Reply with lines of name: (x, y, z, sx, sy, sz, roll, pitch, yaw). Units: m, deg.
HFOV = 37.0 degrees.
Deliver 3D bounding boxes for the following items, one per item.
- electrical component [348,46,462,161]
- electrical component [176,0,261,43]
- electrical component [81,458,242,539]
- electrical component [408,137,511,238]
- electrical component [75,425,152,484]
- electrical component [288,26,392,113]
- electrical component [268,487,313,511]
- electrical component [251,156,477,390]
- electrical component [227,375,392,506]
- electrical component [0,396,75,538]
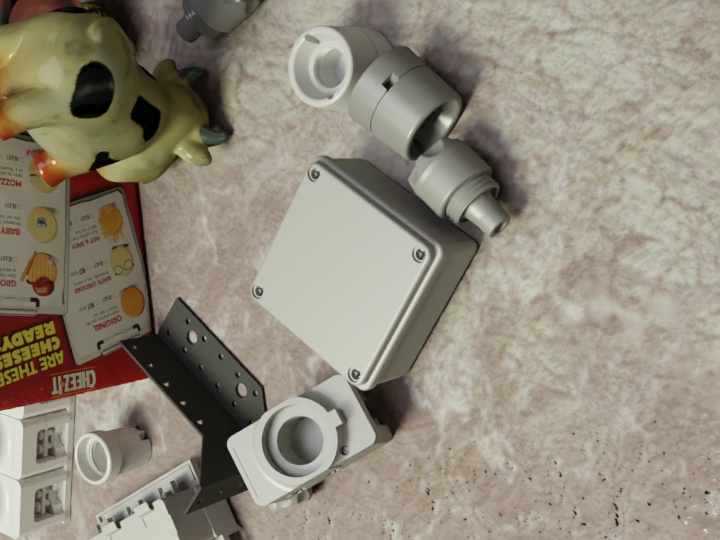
electrical component: (0.029, -0.099, 0.652, 0.047, 0.055, 0.055, 43, 117, 19)
electrical component: (-0.102, -0.181, 0.739, 0.062, 0.043, 0.043, -34, 76, 34)
electrical component: (-0.157, 0.203, 0.806, 0.121, 0.063, 0.078, -34, 76, 33)
electrical component: (0.063, -0.046, 0.640, 0.062, 0.043, 0.043, 47, 118, 20)
electrical component: (-0.190, 0.141, 0.833, 0.040, 0.046, 0.040, 4, 97, 34)
electrical component: (-0.012, -0.127, 0.680, 0.055, 0.047, 0.055, 4, 97, 34)
electrical component: (-0.057, 0.134, 0.747, 0.035, 0.035, 0.061, -27, 78, 34)
electrical component: (0.000, 0.000, 0.680, 0.109, 0.056, 0.108, 39, 115, 25)
electrical component: (-0.033, 0.110, 0.696, 0.089, 0.056, 0.050, -31, 76, 9)
electrical component: (-0.292, 0.134, 0.893, 0.089, 0.062, 0.150, 11, 101, 33)
